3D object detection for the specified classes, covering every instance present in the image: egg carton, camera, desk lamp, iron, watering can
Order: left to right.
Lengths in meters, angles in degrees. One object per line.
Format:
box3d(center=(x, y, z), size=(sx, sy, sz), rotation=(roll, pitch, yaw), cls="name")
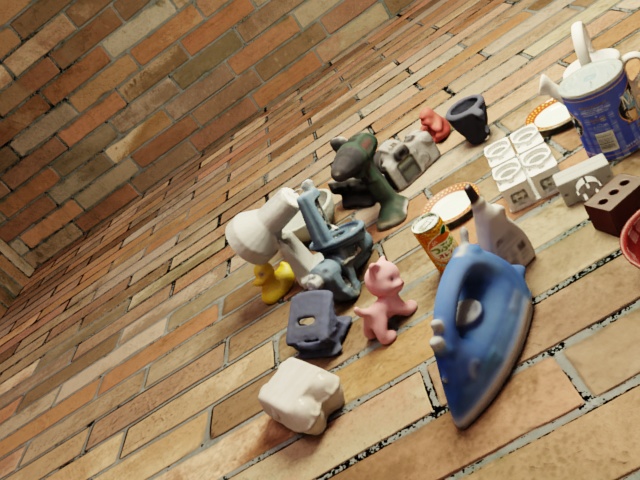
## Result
box3d(center=(-0.068, -0.002, 1.237), size=(0.203, 0.214, 0.118), rotation=(-27, 27, 22), cls="desk lamp")
box3d(center=(-0.033, 0.252, 0.925), size=(0.107, 0.069, 0.149), rotation=(-49, 27, -24), cls="egg carton")
box3d(center=(0.190, -0.205, 1.381), size=(0.143, 0.101, 0.136), rotation=(-42, 25, -10), cls="camera")
box3d(center=(0.198, 0.108, 0.782), size=(0.118, 0.142, 0.259), rotation=(-14, 34, 41), cls="iron")
box3d(center=(0.487, -0.299, 1.037), size=(0.172, 0.194, 0.101), rotation=(-28, 26, 19), cls="watering can")

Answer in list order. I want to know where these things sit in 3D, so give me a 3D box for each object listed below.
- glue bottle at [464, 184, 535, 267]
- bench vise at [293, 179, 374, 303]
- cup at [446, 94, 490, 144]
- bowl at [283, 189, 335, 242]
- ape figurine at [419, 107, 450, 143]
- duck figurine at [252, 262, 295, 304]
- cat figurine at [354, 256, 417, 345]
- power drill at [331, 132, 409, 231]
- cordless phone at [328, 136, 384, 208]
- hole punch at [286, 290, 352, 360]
box3d(center=(0.264, -0.018, 0.874), size=(0.078, 0.173, 0.037), rotation=(-42, 25, -9), cls="glue bottle")
box3d(center=(0.020, -0.001, 1.110), size=(0.121, 0.220, 0.207), rotation=(-26, 27, 23), cls="bench vise")
box3d(center=(0.346, -0.261, 1.278), size=(0.091, 0.095, 0.117), rotation=(-38, 25, 0), cls="cup")
box3d(center=(-0.024, -0.048, 1.424), size=(0.167, 0.075, 0.167), rotation=(-30, 26, 16), cls="bowl")
box3d(center=(0.277, -0.287, 1.418), size=(0.076, 0.092, 0.077), rotation=(-36, 25, 3), cls="ape figurine")
box3d(center=(-0.111, 0.082, 1.302), size=(0.077, 0.086, 0.105), rotation=(-3, 41, 50), cls="duck figurine")
box3d(center=(0.101, 0.091, 0.967), size=(0.067, 0.118, 0.128), rotation=(0, 44, 53), cls="cat figurine")
box3d(center=(0.106, -0.128, 1.228), size=(0.075, 0.209, 0.229), rotation=(-24, 28, 27), cls="power drill")
box3d(center=(0.067, -0.173, 1.387), size=(0.147, 0.185, 0.094), rotation=(-7, 39, 48), cls="cordless phone")
box3d(center=(-0.010, 0.153, 1.038), size=(0.108, 0.091, 0.101), rotation=(-15, 33, 39), cls="hole punch")
